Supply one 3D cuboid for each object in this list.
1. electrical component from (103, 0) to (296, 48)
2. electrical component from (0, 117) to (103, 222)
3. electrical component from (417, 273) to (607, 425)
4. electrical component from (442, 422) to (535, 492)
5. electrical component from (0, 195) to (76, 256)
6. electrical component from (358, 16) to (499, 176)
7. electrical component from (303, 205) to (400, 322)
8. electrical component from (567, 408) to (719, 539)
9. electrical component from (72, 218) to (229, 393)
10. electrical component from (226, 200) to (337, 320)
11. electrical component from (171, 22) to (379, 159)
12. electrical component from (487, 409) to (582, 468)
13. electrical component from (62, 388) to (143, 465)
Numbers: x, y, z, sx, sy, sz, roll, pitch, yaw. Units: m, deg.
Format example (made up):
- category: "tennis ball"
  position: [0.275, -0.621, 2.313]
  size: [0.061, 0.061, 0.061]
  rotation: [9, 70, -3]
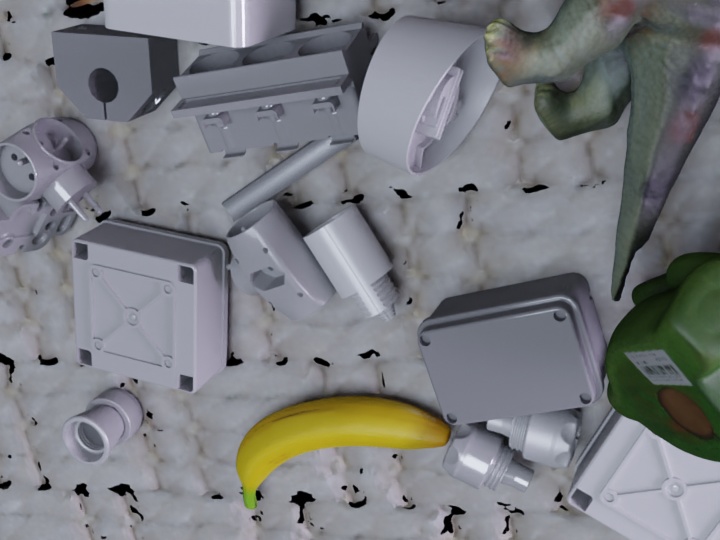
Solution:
- category: "electrical component"
  position: [-0.103, -0.185, 0.695]
  size: [0.113, 0.078, 0.057]
  rotation: [13, 117, 23]
- category: "electrical component"
  position: [-0.222, -0.069, 0.795]
  size: [0.044, 0.077, 0.079]
  rotation: [-40, 93, 29]
- category: "electrical component"
  position: [0.103, 0.054, 0.723]
  size: [0.113, 0.057, 0.078]
  rotation: [-13, 105, 26]
- category: "electrical component"
  position: [0.093, 0.137, 0.769]
  size: [0.062, 0.043, 0.043]
  rotation: [25, 118, 10]
- category: "electrical component"
  position: [-0.268, -0.051, 0.826]
  size: [0.057, 0.078, 0.058]
  rotation: [48, 123, 20]
- category: "electrical component"
  position: [0.043, -0.107, 0.662]
  size: [0.064, 0.099, 0.099]
  rotation: [21, 117, 20]
- category: "electrical component"
  position: [0.000, 0.000, 0.751]
  size: [0.043, 0.043, 0.081]
  rotation: [-29, 97, 29]
- category: "electrical component"
  position: [0.211, 0.130, 0.710]
  size: [0.109, 0.056, 0.108]
  rotation: [30, 118, 8]
- category: "electrical component"
  position: [-0.159, 0.026, 0.819]
  size: [0.109, 0.056, 0.108]
  rotation: [12, 114, 18]
- category: "electrical component"
  position: [-0.067, -0.003, 0.775]
  size: [0.079, 0.043, 0.077]
  rotation: [-17, 117, 45]
- category: "electrical component"
  position: [-0.051, -0.117, 0.710]
  size: [0.121, 0.078, 0.063]
  rotation: [-4, 124, 23]
- category: "electrical component"
  position: [0.120, 0.110, 0.747]
  size: [0.062, 0.043, 0.043]
  rotation: [13, 115, 18]
- category: "electrical component"
  position: [-0.210, 0.127, 0.881]
  size: [0.045, 0.055, 0.045]
  rotation: [8, 113, 19]
